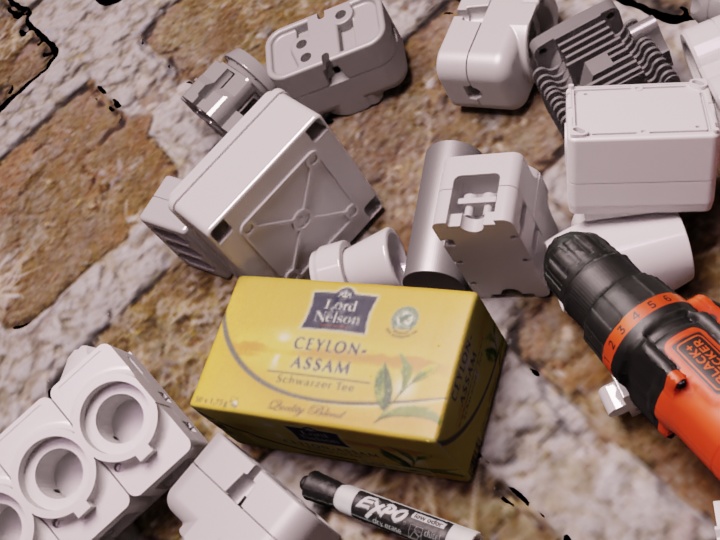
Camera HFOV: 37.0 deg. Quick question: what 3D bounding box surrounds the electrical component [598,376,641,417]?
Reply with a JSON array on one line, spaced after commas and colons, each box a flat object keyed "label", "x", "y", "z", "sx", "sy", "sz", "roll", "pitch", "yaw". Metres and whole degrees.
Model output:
[{"label": "electrical component", "x": 0.158, "y": 0.044, "z": 0.601, "sx": 0.066, "sy": 0.048, "sz": 0.055, "roll": -26, "pitch": 59, "yaw": 10}]

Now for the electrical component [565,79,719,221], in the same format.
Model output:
[{"label": "electrical component", "x": 0.167, "y": -0.068, "z": 0.619, "sx": 0.096, "sy": 0.061, "sz": 0.061, "roll": -1, "pitch": 38, "yaw": 10}]

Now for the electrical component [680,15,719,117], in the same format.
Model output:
[{"label": "electrical component", "x": 0.251, "y": -0.104, "z": 0.645, "sx": 0.074, "sy": 0.052, "sz": 0.138, "roll": -21, "pitch": 53, "yaw": 13}]

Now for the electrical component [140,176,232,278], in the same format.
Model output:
[{"label": "electrical component", "x": -0.108, "y": -0.046, "z": 0.781, "sx": 0.047, "sy": 0.065, "sz": 0.076, "roll": 18, "pitch": 69, "yaw": 34}]

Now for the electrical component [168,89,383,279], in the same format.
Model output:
[{"label": "electrical component", "x": -0.055, "y": -0.045, "z": 0.724, "sx": 0.108, "sy": 0.108, "sz": 0.056, "roll": -48, "pitch": 49, "yaw": -8}]

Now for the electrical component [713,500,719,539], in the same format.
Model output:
[{"label": "electrical component", "x": 0.232, "y": 0.141, "z": 0.489, "sx": 0.121, "sy": 0.063, "sz": 0.078, "roll": -12, "pitch": 55, "yaw": 20}]

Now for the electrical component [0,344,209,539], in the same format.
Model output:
[{"label": "electrical component", "x": -0.184, "y": 0.130, "z": 0.687, "sx": 0.150, "sy": 0.061, "sz": 0.089, "roll": -42, "pitch": 77, "yaw": -3}]

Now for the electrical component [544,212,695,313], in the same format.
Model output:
[{"label": "electrical component", "x": 0.150, "y": -0.017, "z": 0.644, "sx": 0.077, "sy": 0.044, "sz": 0.079, "roll": -15, "pitch": 41, "yaw": 6}]

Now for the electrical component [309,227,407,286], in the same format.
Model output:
[{"label": "electrical component", "x": 0.000, "y": 0.000, "z": 0.710, "sx": 0.055, "sy": 0.045, "sz": 0.045, "roll": -15, "pitch": 54, "yaw": 18}]

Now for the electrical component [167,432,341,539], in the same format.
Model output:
[{"label": "electrical component", "x": -0.067, "y": 0.150, "z": 0.641, "sx": 0.095, "sy": 0.053, "sz": 0.059, "roll": 32, "pitch": 78, "yaw": 38}]

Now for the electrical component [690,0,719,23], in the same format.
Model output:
[{"label": "electrical component", "x": 0.250, "y": -0.172, "z": 0.701, "sx": 0.061, "sy": 0.035, "sz": 0.035, "roll": 20, "pitch": 71, "yaw": 32}]

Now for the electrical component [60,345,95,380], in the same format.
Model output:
[{"label": "electrical component", "x": -0.190, "y": 0.088, "z": 0.751, "sx": 0.043, "sy": 0.043, "sz": 0.062, "roll": 1, "pitch": 62, "yaw": 27}]

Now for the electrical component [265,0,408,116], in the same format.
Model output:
[{"label": "electrical component", "x": -0.015, "y": -0.156, "z": 0.809, "sx": 0.095, "sy": 0.059, "sz": 0.053, "roll": -18, "pitch": 53, "yaw": 16}]

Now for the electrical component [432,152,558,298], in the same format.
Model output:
[{"label": "electrical component", "x": 0.085, "y": -0.029, "z": 0.656, "sx": 0.050, "sy": 0.089, "sz": 0.055, "roll": -2, "pitch": 59, "yaw": 26}]

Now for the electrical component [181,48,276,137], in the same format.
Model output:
[{"label": "electrical component", "x": -0.096, "y": -0.134, "z": 0.838, "sx": 0.057, "sy": 0.058, "sz": 0.078, "roll": -49, "pitch": 51, "yaw": -5}]

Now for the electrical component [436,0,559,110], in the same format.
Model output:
[{"label": "electrical component", "x": 0.101, "y": -0.162, "z": 0.757, "sx": 0.059, "sy": 0.053, "sz": 0.095, "roll": 10, "pitch": 65, "yaw": 31}]
